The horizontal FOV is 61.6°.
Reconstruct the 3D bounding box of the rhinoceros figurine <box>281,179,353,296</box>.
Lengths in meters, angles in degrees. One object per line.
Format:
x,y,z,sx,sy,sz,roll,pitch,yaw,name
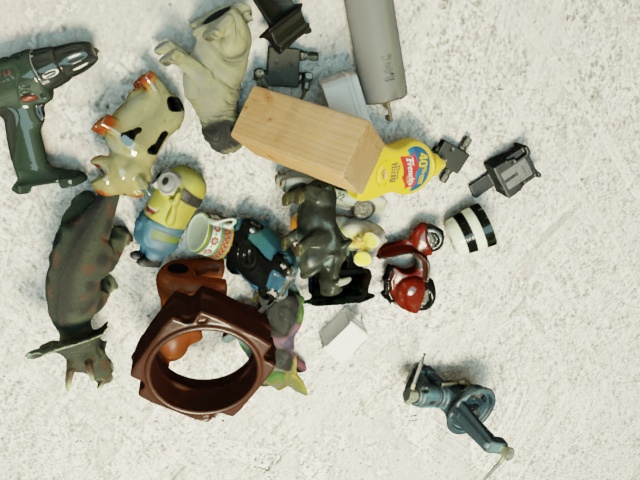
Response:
-0.002,-0.003,0.872,0.112,0.073,0.190,-8,93,-29,rhinoceros figurine

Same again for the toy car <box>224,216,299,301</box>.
-0.088,0.028,0.945,0.103,0.162,0.109,-15,136,-51,toy car

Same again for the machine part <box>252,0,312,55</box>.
-0.076,-0.361,0.822,0.084,0.039,0.138,-39,110,-10,machine part

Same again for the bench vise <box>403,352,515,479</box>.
0.286,0.345,1.081,0.223,0.241,0.128,24,103,-35,bench vise

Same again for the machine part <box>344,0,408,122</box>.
0.091,-0.308,0.858,0.079,0.079,0.243,-15,113,-4,machine part

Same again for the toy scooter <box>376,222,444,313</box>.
0.156,0.054,1.019,0.135,0.075,0.183,2,108,-11,toy scooter

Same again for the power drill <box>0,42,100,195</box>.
-0.427,-0.179,0.821,0.232,0.086,0.207,-11,117,-3,power drill

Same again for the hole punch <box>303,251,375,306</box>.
0.032,0.062,1.005,0.142,0.092,0.115,-6,142,-10,hole punch

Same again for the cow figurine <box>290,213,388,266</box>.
0.035,-0.019,0.960,0.167,0.098,0.068,21,115,14,cow figurine

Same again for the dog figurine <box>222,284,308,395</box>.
-0.071,0.195,1.019,0.191,0.109,0.219,-33,118,13,dog figurine

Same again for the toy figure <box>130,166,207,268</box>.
-0.257,-0.041,0.903,0.082,0.089,0.180,28,103,20,toy figure

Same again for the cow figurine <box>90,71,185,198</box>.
-0.282,-0.149,0.830,0.127,0.086,0.195,41,72,-26,cow figurine

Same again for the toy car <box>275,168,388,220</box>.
0.019,-0.086,0.938,0.202,0.074,0.056,13,112,-15,toy car

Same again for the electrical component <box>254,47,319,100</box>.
-0.056,-0.270,0.866,0.102,0.045,0.078,7,112,-13,electrical component

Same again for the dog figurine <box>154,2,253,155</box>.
-0.141,-0.247,0.843,0.172,0.121,0.190,-29,127,8,dog figurine

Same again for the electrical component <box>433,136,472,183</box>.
0.234,-0.153,0.976,0.063,0.021,0.094,27,106,-18,electrical component

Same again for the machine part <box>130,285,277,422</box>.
-0.189,0.192,0.884,0.201,0.087,0.201,32,109,-22,machine part

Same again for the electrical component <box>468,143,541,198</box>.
0.338,-0.119,0.995,0.119,0.048,0.074,-31,113,2,electrical component

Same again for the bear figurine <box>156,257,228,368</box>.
-0.237,0.136,0.961,0.132,0.120,0.195,0,114,-14,bear figurine

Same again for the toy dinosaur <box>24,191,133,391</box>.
-0.382,0.052,0.862,0.131,0.192,0.404,8,111,-15,toy dinosaur
